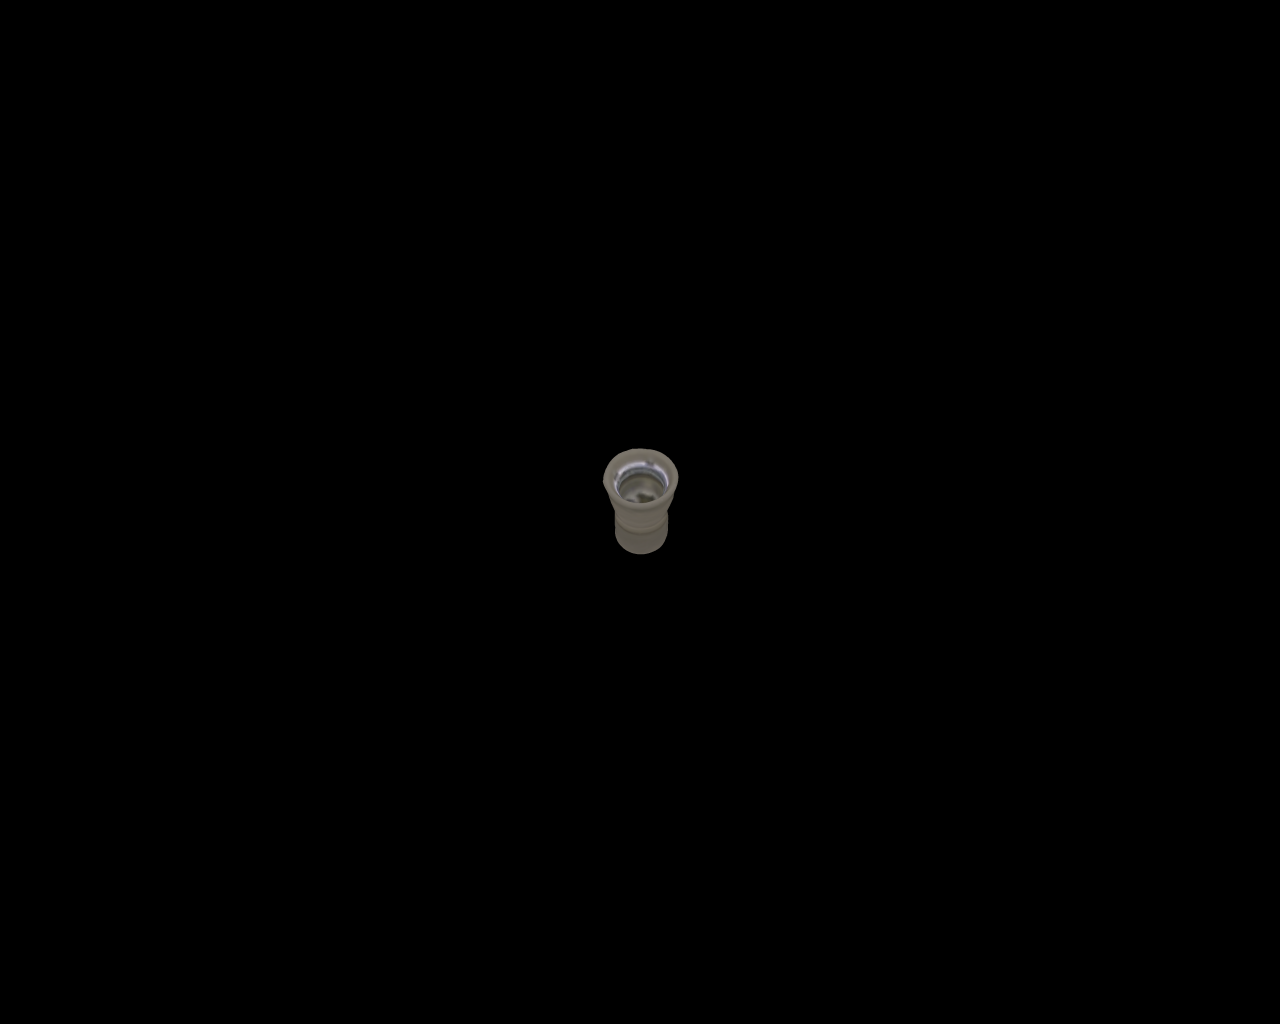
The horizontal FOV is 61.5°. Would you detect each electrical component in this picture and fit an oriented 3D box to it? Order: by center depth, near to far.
[{"bbox_3d":[0.001,-0.003,0.650,0.044,0.044,0.065,0,-36,0],"label":"electrical component"}]
